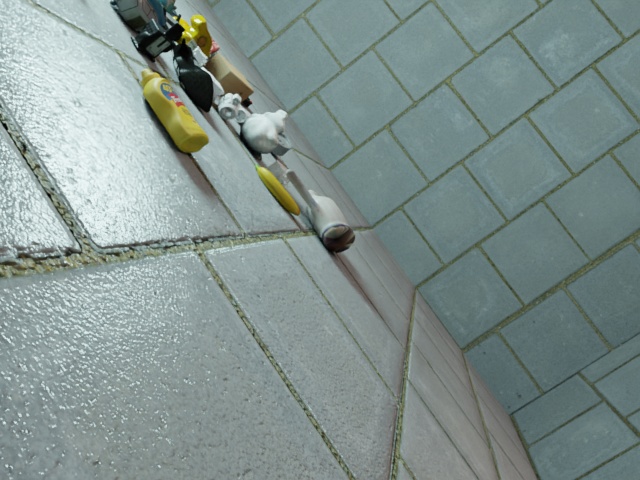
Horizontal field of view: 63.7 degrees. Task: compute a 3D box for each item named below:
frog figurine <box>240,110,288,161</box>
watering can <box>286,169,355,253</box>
[{"bbox_3d":[-0.169,-0.350,1.629,0.140,0.158,0.121,59,12,29],"label":"frog figurine"},{"bbox_3d":[0.005,-0.084,1.674,0.343,0.103,0.229,40,17,-55],"label":"watering can"}]
